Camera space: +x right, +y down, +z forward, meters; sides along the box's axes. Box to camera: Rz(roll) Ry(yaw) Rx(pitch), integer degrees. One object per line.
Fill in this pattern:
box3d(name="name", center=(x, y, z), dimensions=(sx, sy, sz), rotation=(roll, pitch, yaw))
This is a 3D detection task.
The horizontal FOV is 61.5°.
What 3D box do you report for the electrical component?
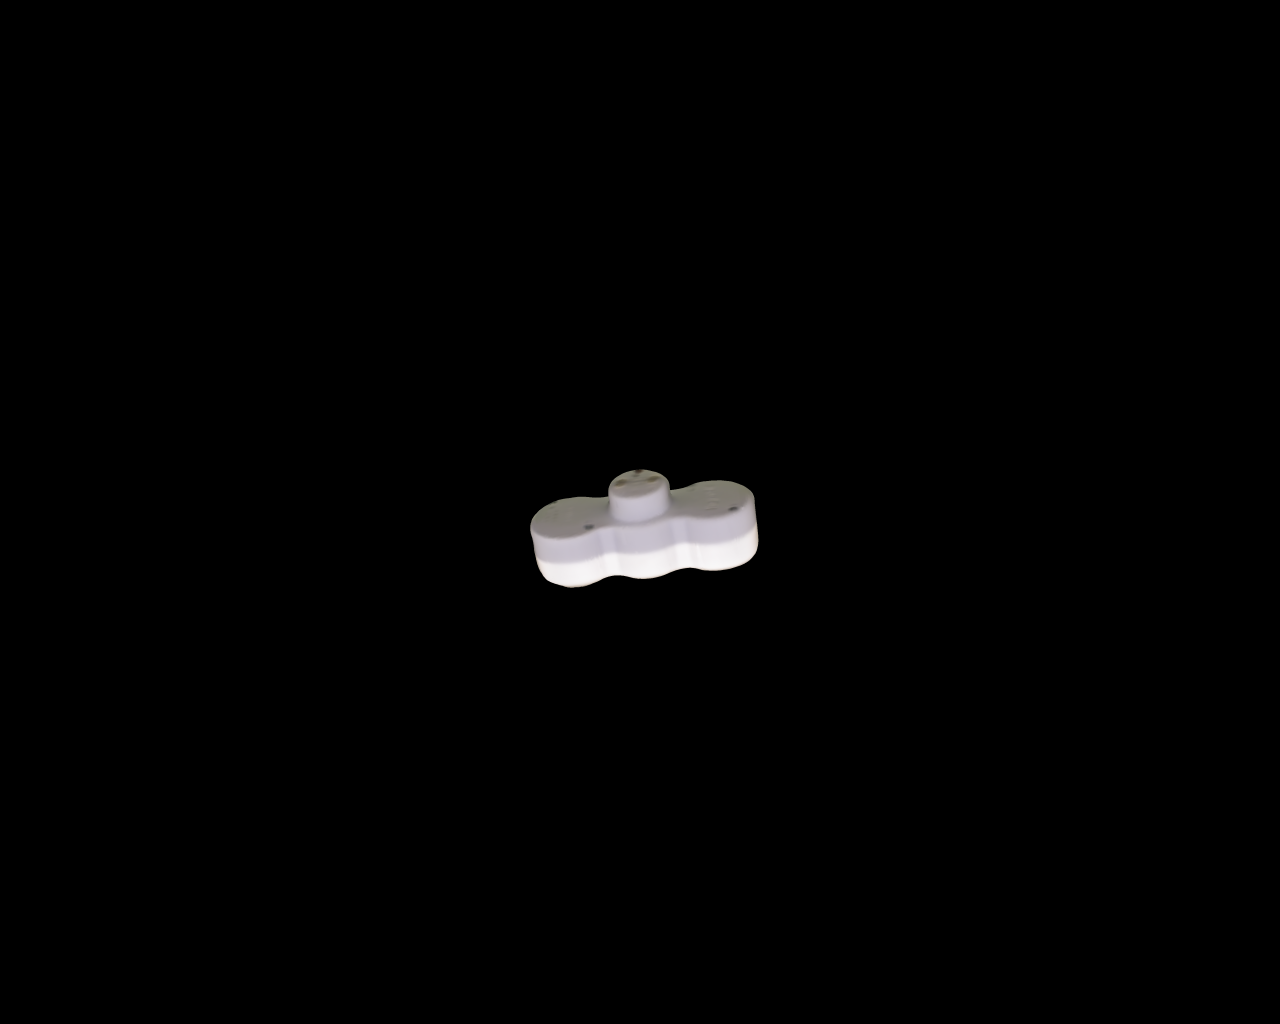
box3d(name="electrical component", center=(0.001, -0.003, 0.650), dimensions=(0.138, 0.073, 0.052), rotation=(-6, 27, 3))
